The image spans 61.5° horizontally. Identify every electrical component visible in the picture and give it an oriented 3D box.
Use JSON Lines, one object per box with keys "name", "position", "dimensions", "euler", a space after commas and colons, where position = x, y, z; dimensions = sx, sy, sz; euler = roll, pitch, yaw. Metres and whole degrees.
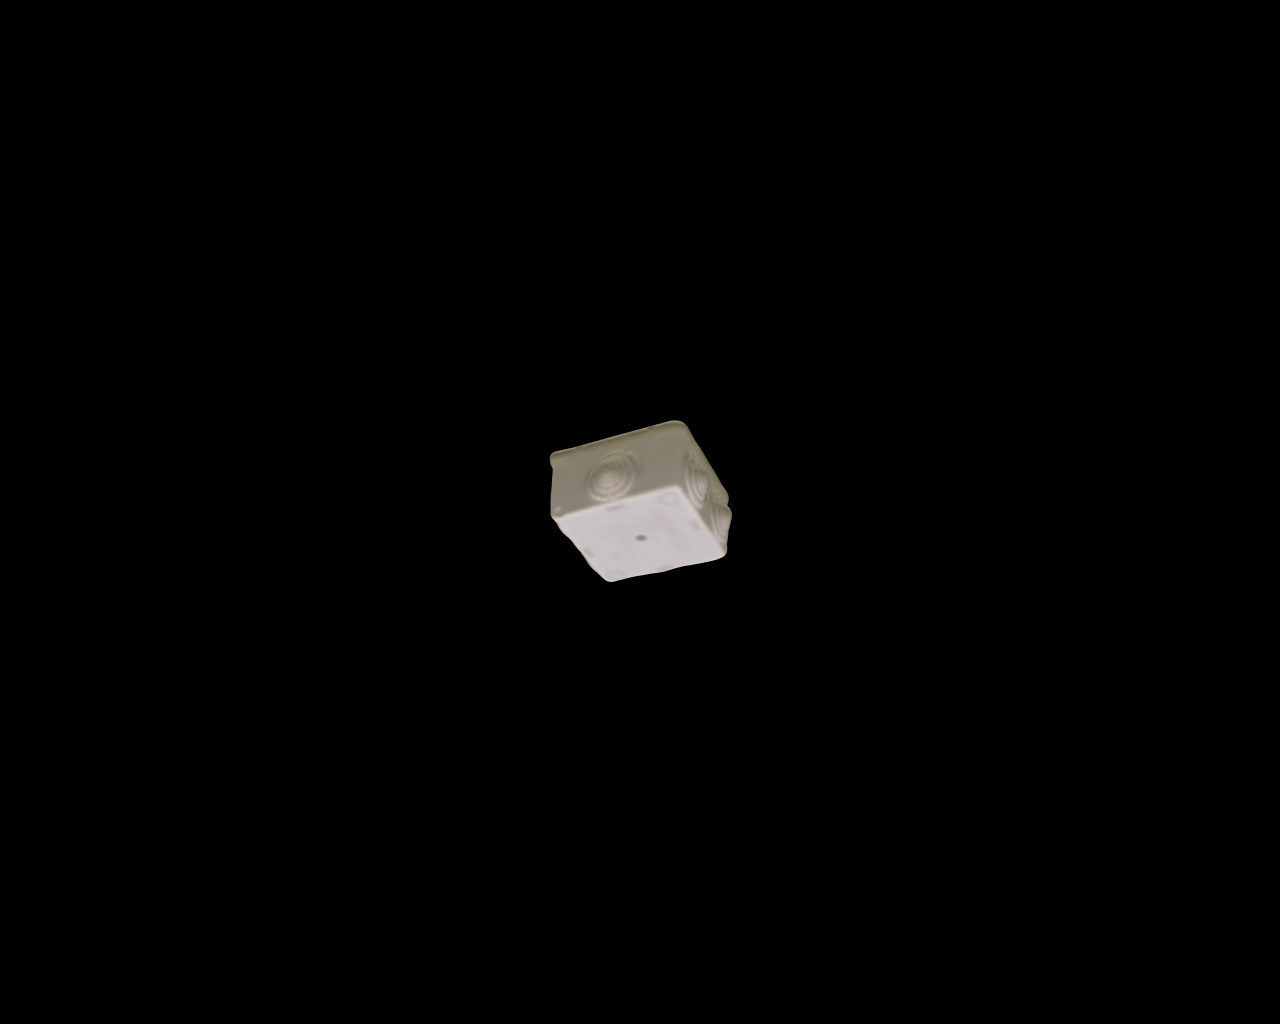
{"name": "electrical component", "position": [0.001, -0.003, 0.650], "dimensions": [0.100, 0.048, 0.099], "euler": [-13, -38, 18]}
